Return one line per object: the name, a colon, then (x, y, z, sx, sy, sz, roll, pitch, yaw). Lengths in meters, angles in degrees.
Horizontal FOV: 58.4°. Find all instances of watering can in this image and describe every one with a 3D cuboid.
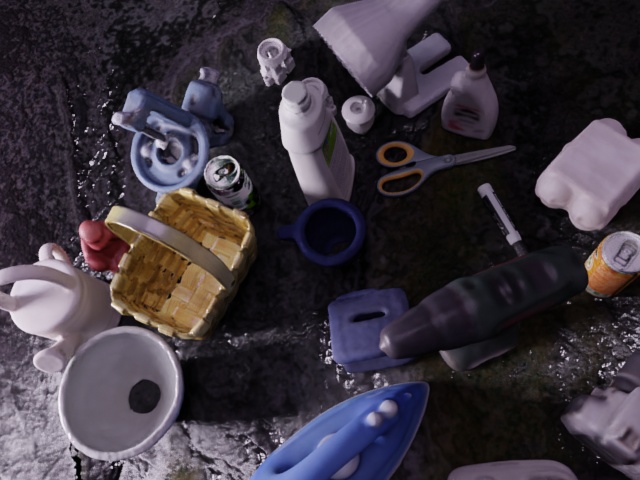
watering can: (-0.347, 0.083, 0.748, 0.101, 0.194, 0.172, -38, 68, -5)

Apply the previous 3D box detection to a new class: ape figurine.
ape figurine: (-0.315, 0.001, 0.827, 0.078, 0.092, 0.076, -39, 68, -5)

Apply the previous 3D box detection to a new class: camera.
camera: (0.367, 0.194, 0.631, 0.143, 0.101, 0.137, 37, 80, 20)

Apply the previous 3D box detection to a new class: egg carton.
egg carton: (0.362, -0.088, 0.751, 0.107, 0.069, 0.150, 41, 81, 21)

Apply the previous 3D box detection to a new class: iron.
iron: (0.026, 0.241, 0.652, 0.258, 0.142, 0.118, -40, 68, -6)

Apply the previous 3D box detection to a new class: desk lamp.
desk lamp: (0.105, -0.266, 0.784, 0.203, 0.214, 0.117, -34, 68, -3)

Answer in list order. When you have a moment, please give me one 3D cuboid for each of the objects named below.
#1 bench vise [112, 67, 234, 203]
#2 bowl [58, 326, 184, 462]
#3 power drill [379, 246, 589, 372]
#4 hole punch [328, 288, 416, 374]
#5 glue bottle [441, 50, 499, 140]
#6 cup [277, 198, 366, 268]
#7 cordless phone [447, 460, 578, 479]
bench vise: (-0.212, -0.166, 0.800, 0.121, 0.220, 0.207, 0, 70, 10)
bowl: (-0.247, 0.201, 0.751, 0.167, 0.075, 0.167, -3, 70, 9)
power drill: (0.178, 0.089, 0.645, 0.229, 0.209, 0.075, -27, 68, 0)
hole punch: (0.062, 0.109, 0.721, 0.108, 0.091, 0.101, -13, 68, 5)
glue bottle: (0.203, -0.196, 0.763, 0.078, 0.173, 0.037, 15, 74, 15)
cup: (0.007, 0.003, 0.768, 0.117, 0.095, 0.091, -2, 70, 10)
cordless phone: (0.207, 0.277, 0.584, 0.147, 0.185, 0.094, -10, 69, 7)
